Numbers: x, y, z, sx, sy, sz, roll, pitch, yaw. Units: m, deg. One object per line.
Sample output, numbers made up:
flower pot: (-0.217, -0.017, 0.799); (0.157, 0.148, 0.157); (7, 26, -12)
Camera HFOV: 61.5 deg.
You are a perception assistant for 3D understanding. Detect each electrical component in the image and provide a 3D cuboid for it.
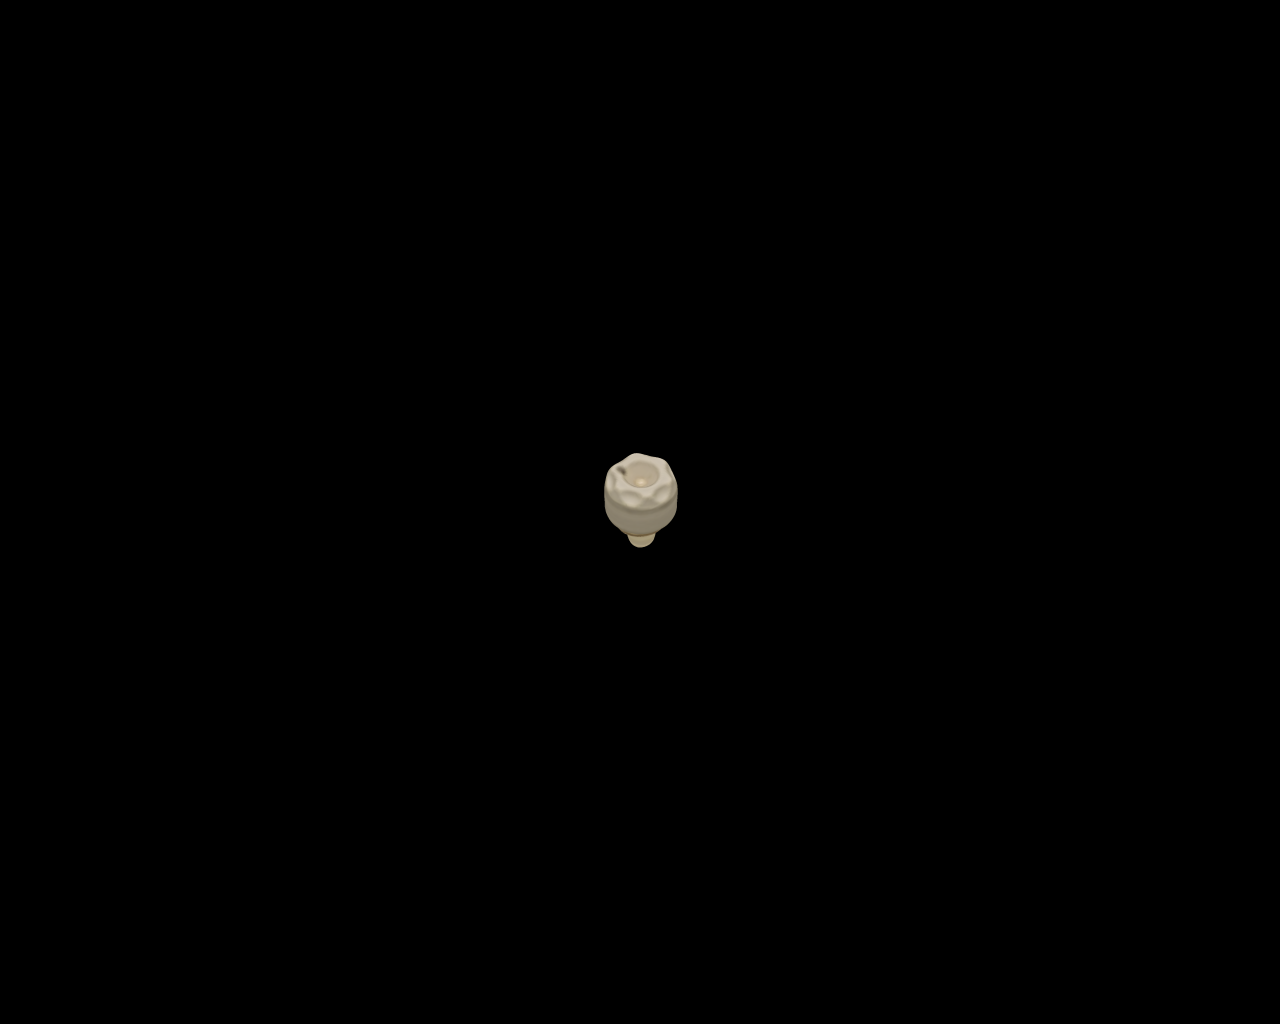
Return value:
electrical component: (0.001, -0.003, 0.650); (0.043, 0.043, 0.062); (0, -43, 0)
